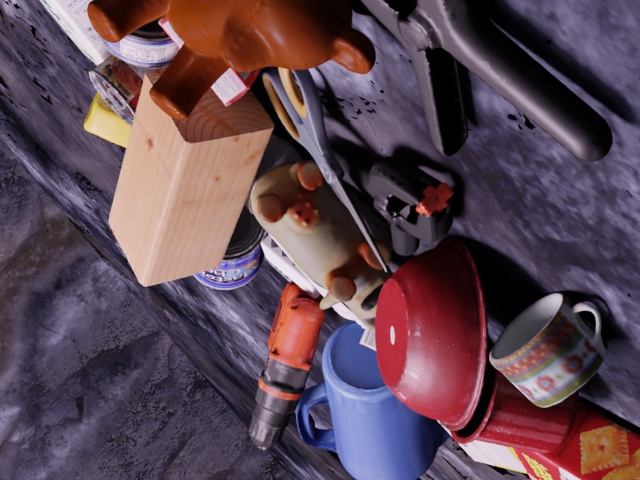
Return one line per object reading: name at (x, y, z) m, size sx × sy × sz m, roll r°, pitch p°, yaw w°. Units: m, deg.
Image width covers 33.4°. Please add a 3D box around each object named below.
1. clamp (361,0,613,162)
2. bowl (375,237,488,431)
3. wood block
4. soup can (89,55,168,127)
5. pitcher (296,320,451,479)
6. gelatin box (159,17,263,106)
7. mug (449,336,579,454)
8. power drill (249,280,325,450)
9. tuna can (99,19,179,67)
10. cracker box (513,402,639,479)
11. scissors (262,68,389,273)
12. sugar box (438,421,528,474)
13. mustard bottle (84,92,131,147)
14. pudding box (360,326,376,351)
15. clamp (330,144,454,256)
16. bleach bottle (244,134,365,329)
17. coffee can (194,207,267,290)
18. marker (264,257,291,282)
clamp at (0.074, -0.123, 0.609) m, size 0.210 × 0.036 × 0.165 m, roll 55°, pitch 162°, yaw -26°
bowl at (0.084, 0.078, 0.887) m, size 0.162 × 0.055 × 0.162 m, roll 180°, pitch 90°, yaw -76°
wood block at (-0.127, -0.059, 1.000) m, size 0.091 × 0.090 × 0.206 m, roll 58°, pitch 145°, yaw 26°
soup can at (-0.156, -0.163, 1.001) m, size 0.068 × 0.102 × 0.068 m, roll 43°, pitch 165°, yaw 14°
pitcher at (0.060, 0.193, 1.270) m, size 0.145 × 0.149 × 0.243 m, roll 38°, pitch 160°, yaw 29°
gelatin box at (-0.088, -0.163, 0.887) m, size 0.089 × 0.030 × 0.073 m, roll 50°, pitch -157°, yaw -15°
mug at (0.159, 0.130, 0.903) m, size 0.081 × 0.093 × 0.117 m, roll 14°, pitch -178°, yaw -15°
power drill at (-0.036, 0.137, 1.274) m, size 0.057 × 0.184 × 0.187 m, roll 19°, pitch -166°, yaw -4°
tuna can at (-0.150, -0.194, 0.933) m, size 0.086 × 0.086 × 0.034 m, roll 42°, pitch 148°, yaw 15°
cracker box at (0.278, 0.235, 0.917) m, size 0.214 × 0.072 × 0.164 m, roll 28°, pitch 156°, yaw 52°
scissors at (0.008, -0.073, 0.869) m, size 0.202 × 0.016 × 0.096 m, roll 56°, pitch 161°, yaw 22°
sugar box at (0.181, 0.198, 1.135) m, size 0.093 × 0.048 × 0.176 m, roll 47°, pitch 169°, yaw -5°
mustard bottle at (-0.146, -0.110, 1.117) m, size 0.191 × 0.058 × 0.096 m, roll 23°, pitch -153°, yaw -15°
pudding box at (0.106, 0.108, 1.043) m, size 0.089 × 0.039 × 0.114 m, roll 18°, pitch -178°, yaw -29°
clamp at (0.069, -0.026, 0.876) m, size 0.120 × 0.039 × 0.172 m, roll 46°, pitch 173°, yaw -21°
bleach bottle at (-0.007, 0.001, 1.105) m, size 0.103 × 0.068 × 0.250 m, roll 27°, pitch 158°, yaw 51°
coffee can at (-0.115, -0.005, 1.299) m, size 0.103 × 0.102 × 0.140 m, roll 44°, pitch 165°, yaw 8°
marker at (-0.037, 0.044, 1.375) m, size 0.121 × 0.020 × 0.020 m, roll 43°, pitch 165°, yaw 12°
